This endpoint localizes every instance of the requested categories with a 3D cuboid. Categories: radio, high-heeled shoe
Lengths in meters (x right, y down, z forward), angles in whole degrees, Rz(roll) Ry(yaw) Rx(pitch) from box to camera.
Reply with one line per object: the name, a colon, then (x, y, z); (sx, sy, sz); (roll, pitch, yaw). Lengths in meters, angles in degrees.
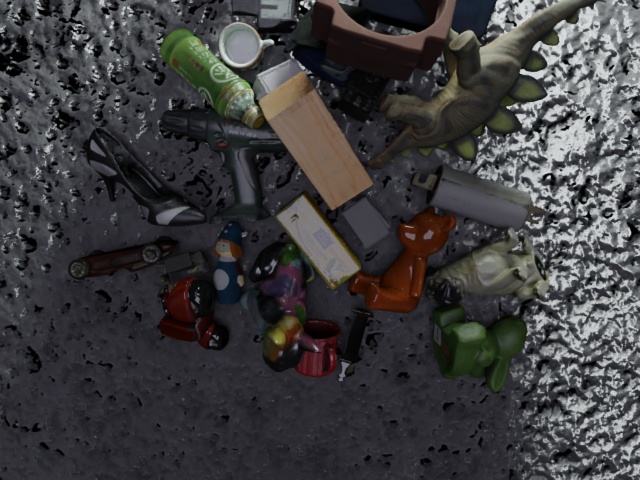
radio: (0.184, -0.422, 0.911); (0.230, 0.073, 0.131); (14, 101, 1)
high-heeled shoe: (-0.308, -0.114, 0.959); (0.249, 0.086, 0.145); (13, 120, 17)

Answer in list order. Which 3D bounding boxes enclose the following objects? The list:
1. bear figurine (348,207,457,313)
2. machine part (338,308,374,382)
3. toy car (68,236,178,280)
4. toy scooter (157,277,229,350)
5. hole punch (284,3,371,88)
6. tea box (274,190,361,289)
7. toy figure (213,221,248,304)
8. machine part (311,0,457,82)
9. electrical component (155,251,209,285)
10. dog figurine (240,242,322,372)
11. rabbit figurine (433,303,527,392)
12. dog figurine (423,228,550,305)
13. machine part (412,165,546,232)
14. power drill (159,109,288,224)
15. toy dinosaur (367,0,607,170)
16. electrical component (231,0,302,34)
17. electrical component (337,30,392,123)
bear figurine: (0.151, 0.028, 0.957); (0.132, 0.120, 0.195); (13, 103, -22)
machine part: (0.066, 0.198, 1.025); (0.039, 0.084, 0.138); (16, 92, 24)
toy car: (-0.363, 0.036, 0.998); (0.202, 0.089, 0.053); (-11, 97, 3)
toy scooter: (-0.254, 0.139, 1.007); (0.135, 0.075, 0.183); (4, 132, 16)
hole punch: (0.020, -0.336, 0.916); (0.116, 0.092, 0.142); (26, 74, 23)
tea box: (-0.002, -0.003, 0.976); (0.068, 0.098, 0.169); (-38, 98, 8)
toy figure: (-0.170, 0.042, 1.008); (0.064, 0.058, 0.154); (3, 100, 0)
machine part: (0.096, -0.352, 0.809); (0.201, 0.087, 0.201); (15, 73, -2)
electrical component: (-0.257, 0.051, 1.000); (0.102, 0.078, 0.045); (-16, 84, 2)
dog figurine: (-0.057, 0.116, 0.932); (0.108, 0.219, 0.191); (17, 102, -23)
rabbit figurine: (0.310, 0.199, 0.995); (0.170, 0.121, 0.159); (-8, 104, -12)
dog figurine: (0.306, 0.075, 0.996); (0.191, 0.121, 0.172); (-28, 131, 37)
machine part: (0.283, -0.073, 0.965); (0.243, 0.079, 0.079); (17, 100, -2)
power drill: (-0.169, -0.133, 0.974); (0.232, 0.086, 0.207); (-2, 92, -1)
toy dinosaur: (0.263, -0.259, 0.890); (0.198, 0.105, 0.471); (33, 122, -27)
electrical component: (-0.091, -0.398, 0.935); (0.119, 0.048, 0.074); (-1, 100, 2)
electrical component: (0.084, -0.268, 0.909); (0.058, 0.134, 0.115); (31, 56, -1)
